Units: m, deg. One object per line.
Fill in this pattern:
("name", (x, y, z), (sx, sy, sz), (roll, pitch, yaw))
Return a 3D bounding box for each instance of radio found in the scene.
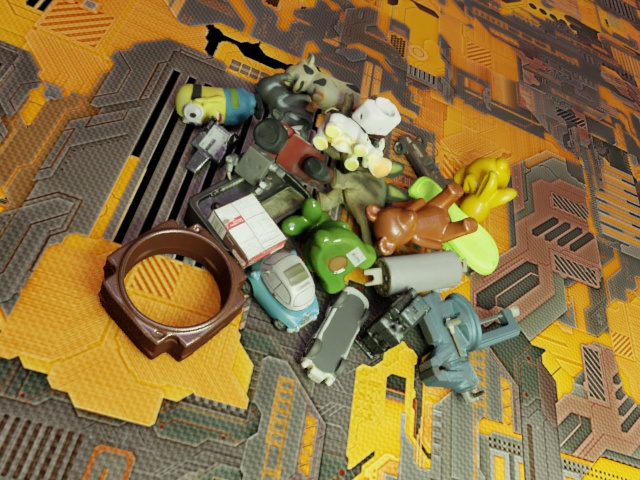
("radio", (-0.138, -0.061, 1.028), (0.131, 0.073, 0.229), (49, 52, 9))

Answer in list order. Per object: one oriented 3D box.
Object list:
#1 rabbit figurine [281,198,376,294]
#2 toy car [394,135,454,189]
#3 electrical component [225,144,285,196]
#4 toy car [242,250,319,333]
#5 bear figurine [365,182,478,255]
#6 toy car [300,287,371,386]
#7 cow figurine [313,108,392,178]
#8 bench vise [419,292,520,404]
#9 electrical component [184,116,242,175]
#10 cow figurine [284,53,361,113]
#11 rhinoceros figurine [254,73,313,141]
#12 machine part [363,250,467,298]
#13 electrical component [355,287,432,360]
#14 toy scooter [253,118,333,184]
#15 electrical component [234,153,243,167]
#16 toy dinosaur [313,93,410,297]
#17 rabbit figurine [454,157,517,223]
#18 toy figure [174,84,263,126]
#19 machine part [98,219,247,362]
("rabbit figurine", (-0.002, -0.003, 1.025), (0.159, 0.121, 0.170), (39, 9, -35))
("toy car", (0.256, -0.181, 1.308), (0.089, 0.053, 0.202), (-16, 69, -29))
("electrical component", (-0.125, -0.129, 0.993), (0.102, 0.078, 0.045), (44, 27, 0))
("toy car", (-0.063, 0.079, 0.959), (0.109, 0.103, 0.162), (-26, 72, -34))
("bear figurine", (0.197, -0.041, 1.069), (0.196, 0.132, 0.120), (0, 65, -40))
("toy car", (0.030, 0.170, 0.975), (0.073, 0.056, 0.202), (38, 52, -7))
("cow figurine", (0.073, -0.194, 1.081), (0.167, 0.068, 0.098), (31, 44, -18))
("bench vise", (0.298, 0.191, 1.042), (0.241, 0.128, 0.224), (-14, 58, -19))
("electrical component", (-0.219, -0.180, 1.076), (0.075, 0.048, 0.119), (33, 84, -1))
("cow figurine", (0.007, -0.365, 1.284), (0.195, 0.085, 0.127), (18, 58, -14))
("rhinoceros figurine", (-0.078, -0.291, 1.204), (0.112, 0.073, 0.190), (-20, 70, -35))
("machine part", (0.192, 0.066, 1.060), (0.243, 0.079, 0.079), (-4, 62, -25))
("electrical component", (0.139, 0.150, 0.988), (0.058, 0.134, 0.115), (47, 53, 5))
("toy scooter", (-0.043, -0.163, 1.046), (0.184, 0.075, 0.135), (38, 7, 15))
("electrical component", (-0.143, -0.169, 1.088), (0.063, 0.094, 0.021), (-32, 110, -35))
("toy dinosaur", (0.093, -0.107, 1.149), (0.198, 0.105, 0.471), (7, 69, -25))
("rabbit figurine", (0.391, -0.105, 1.277), (0.122, 0.162, 0.173), (39, 68, -14))
("toy figure", (-0.214, -0.283, 1.131), (0.180, 0.082, 0.089), (-9, 45, -21))
("machine part", (-0.238, 0.079, 0.885), (0.201, 0.087, 0.201), (46, 52, 9))
